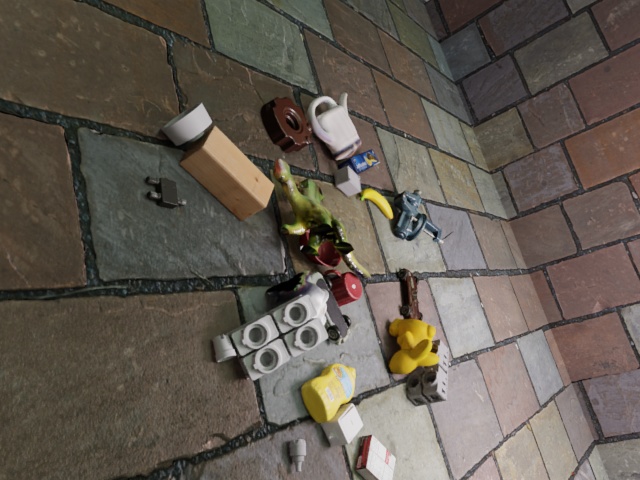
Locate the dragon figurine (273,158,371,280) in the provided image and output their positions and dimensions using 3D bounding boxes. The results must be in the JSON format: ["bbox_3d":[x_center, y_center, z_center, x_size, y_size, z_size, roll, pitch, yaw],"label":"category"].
[{"bbox_3d":[0.004,-0.069,1.368,0.404,0.121,0.249,41,31,-40],"label":"dragon figurine"}]

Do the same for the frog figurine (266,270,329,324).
[{"bbox_3d":[-0.037,0.169,1.230,0.139,0.123,0.157,-35,110,-24],"label":"frog figurine"}]

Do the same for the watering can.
[{"bbox_3d":[0.068,-0.397,1.765,0.223,0.103,0.353,59,34,-9],"label":"watering can"}]
